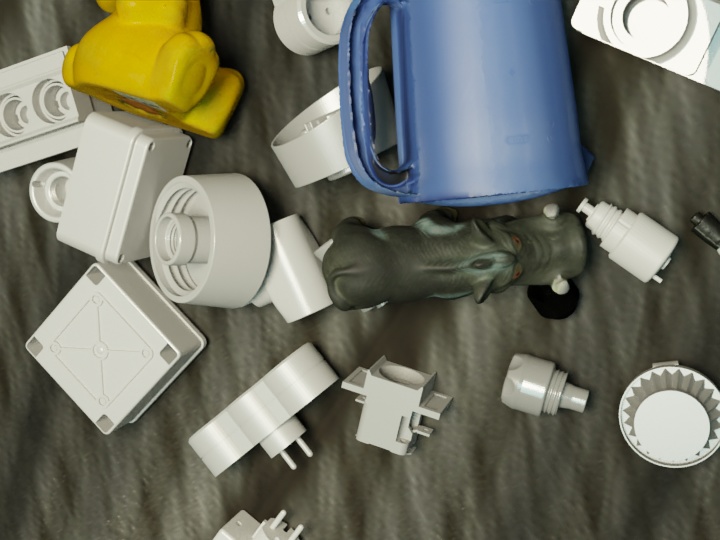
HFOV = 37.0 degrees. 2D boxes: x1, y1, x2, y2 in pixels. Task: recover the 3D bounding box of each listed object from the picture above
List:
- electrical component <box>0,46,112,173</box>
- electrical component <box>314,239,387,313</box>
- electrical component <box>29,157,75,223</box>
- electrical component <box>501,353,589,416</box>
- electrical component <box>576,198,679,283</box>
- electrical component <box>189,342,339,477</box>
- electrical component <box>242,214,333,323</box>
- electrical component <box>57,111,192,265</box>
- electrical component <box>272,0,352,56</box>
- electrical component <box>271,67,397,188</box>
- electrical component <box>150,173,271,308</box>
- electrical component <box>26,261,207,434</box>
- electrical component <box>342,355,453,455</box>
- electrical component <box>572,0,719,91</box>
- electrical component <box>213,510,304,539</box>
[{"bbox_3d":[-0.273,-0.129,0.893,0.121,0.063,0.078,-14,95,19],"label":"electrical component"},{"bbox_3d":[0.000,0.000,0.840,0.044,0.044,0.065,-34,93,20],"label":"electrical component"},{"bbox_3d":[-0.243,-0.067,0.902,0.055,0.047,0.055,3,100,17],"label":"electrical component"},{"bbox_3d":[0.140,0.090,0.809,0.062,0.043,0.043,17,104,13],"label":"electrical component"},{"bbox_3d":[0.191,-0.025,0.774,0.078,0.040,0.040,36,108,9],"label":"electrical component"},{"bbox_3d":[-0.069,0.128,0.877,0.138,0.052,0.073,-40,86,19],"label":"electrical component"},{"bbox_3d":[-0.069,0.005,0.861,0.079,0.043,0.077,-24,92,20],"label":"electrical component"},{"bbox_3d":[-0.189,-0.067,0.869,0.057,0.078,0.113,23,106,16],"label":"electrical component"},{"bbox_3d":[-0.057,-0.229,0.813,0.074,0.052,0.138,-6,107,57],"label":"electrical component"},{"bbox_3d":[-0.017,-0.104,0.799,0.099,0.099,0.064,-21,99,20],"label":"electrical component"},{"bbox_3d":[-0.125,-0.023,0.839,0.108,0.060,0.108,-1,89,50],"label":"electrical component"},{"bbox_3d":[-0.205,0.062,0.907,0.108,0.056,0.108,46,109,6],"label":"electrical component"},{"bbox_3d":[0.027,0.108,0.849,0.081,0.042,0.063,17,106,15],"label":"electrical component"},{"bbox_3d":[0.249,-0.175,0.719,0.186,0.060,0.105,26,106,12],"label":"electrical component"},{"bbox_3d":[-0.076,0.234,0.900,0.083,0.047,0.075,38,108,9],"label":"electrical component"}]
